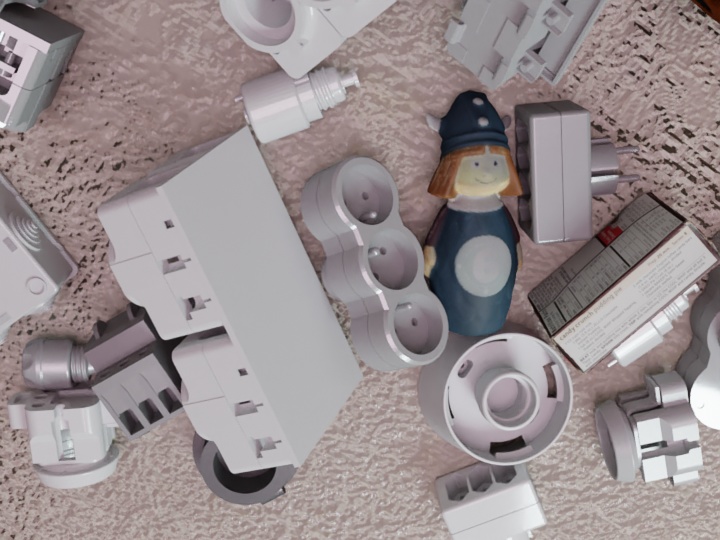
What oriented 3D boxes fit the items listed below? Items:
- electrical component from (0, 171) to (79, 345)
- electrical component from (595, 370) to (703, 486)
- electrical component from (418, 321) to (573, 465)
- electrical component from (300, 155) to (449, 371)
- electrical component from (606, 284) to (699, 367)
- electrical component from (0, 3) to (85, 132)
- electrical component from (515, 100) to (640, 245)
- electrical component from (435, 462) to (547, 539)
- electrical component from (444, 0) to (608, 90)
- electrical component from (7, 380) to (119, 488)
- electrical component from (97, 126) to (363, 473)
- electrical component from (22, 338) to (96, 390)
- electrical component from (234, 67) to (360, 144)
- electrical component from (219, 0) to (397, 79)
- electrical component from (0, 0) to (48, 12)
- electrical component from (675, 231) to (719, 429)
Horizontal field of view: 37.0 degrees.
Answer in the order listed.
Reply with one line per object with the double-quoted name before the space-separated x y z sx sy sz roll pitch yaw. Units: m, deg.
"electrical component" -0.248 -0.003 0.697 0.100 0.048 0.099 -34 105 9
"electrical component" 0.197 0.113 0.741 0.057 0.058 0.078 -13 108 0
"electrical component" 0.094 0.084 0.738 0.099 0.064 0.099 -1 96 -9
"electrical component" 0.000 0.000 0.699 0.052 0.074 0.138 -24 93 -37
"electrical component" 0.192 0.031 0.723 0.078 0.040 0.040 -36 105 9
"electrical component" -0.252 -0.144 0.631 0.150 0.089 0.061 27 105 -9
"electrical component" 0.142 -0.065 0.689 0.076 0.047 0.083 -6 107 -3
"electrical component" 0.099 0.179 0.764 0.066 0.047 0.076 -22 108 5
"electrical component" 0.098 -0.163 0.610 0.079 0.121 0.063 44 58 12
"electrical component" -0.195 0.111 0.730 0.078 0.058 0.057 -4 105 -1
"electrical component" -0.078 0.020 0.671 0.060 0.105 0.186 -15 109 29
"electrical component" -0.195 0.063 0.727 0.061 0.035 0.035 0 107 -4
"electrical component" -0.039 -0.108 0.674 0.078 0.040 0.040 -19 107 4
"electrical component" -0.013 -0.184 0.600 0.089 0.061 0.150 47 136 -14
"electrical component" -0.192 -0.197 0.566 0.060 0.186 0.105 23 105 -8
"electrical component" 0.255 0.043 0.711 0.052 0.073 0.138 8 107 -4
